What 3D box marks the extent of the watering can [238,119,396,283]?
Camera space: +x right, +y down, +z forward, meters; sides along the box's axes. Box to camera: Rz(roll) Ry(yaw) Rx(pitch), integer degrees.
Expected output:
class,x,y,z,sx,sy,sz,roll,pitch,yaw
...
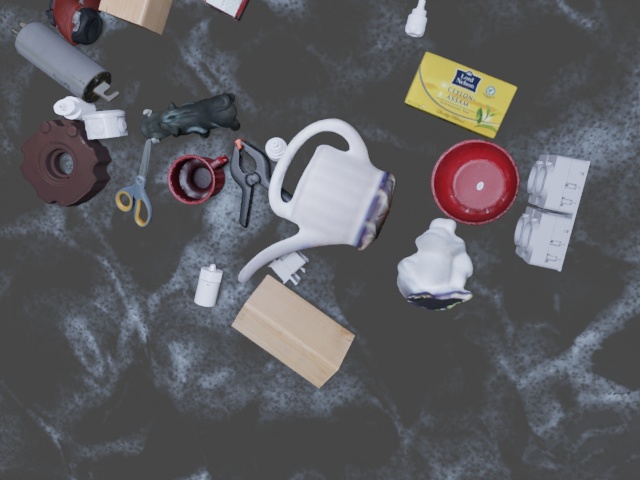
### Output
class,x,y,z,sx,sy,sz,roll,pitch,yaw
watering can,0.003,-0.048,0.946,0.224,0.104,0.348,24,88,4

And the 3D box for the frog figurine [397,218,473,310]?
class,x,y,z,sx,sy,sz,roll,pitch,yaw
frog figurine,0.211,0.044,0.956,0.137,0.120,0.163,-8,61,18
